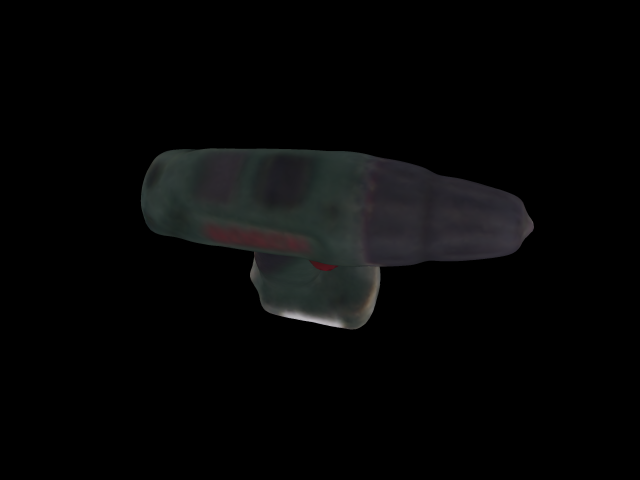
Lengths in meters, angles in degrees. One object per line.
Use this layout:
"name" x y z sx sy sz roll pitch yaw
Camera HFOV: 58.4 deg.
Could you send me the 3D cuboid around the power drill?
"power drill" 0.004 0.001 0.400 0.229 0.208 0.075 10 70 4
